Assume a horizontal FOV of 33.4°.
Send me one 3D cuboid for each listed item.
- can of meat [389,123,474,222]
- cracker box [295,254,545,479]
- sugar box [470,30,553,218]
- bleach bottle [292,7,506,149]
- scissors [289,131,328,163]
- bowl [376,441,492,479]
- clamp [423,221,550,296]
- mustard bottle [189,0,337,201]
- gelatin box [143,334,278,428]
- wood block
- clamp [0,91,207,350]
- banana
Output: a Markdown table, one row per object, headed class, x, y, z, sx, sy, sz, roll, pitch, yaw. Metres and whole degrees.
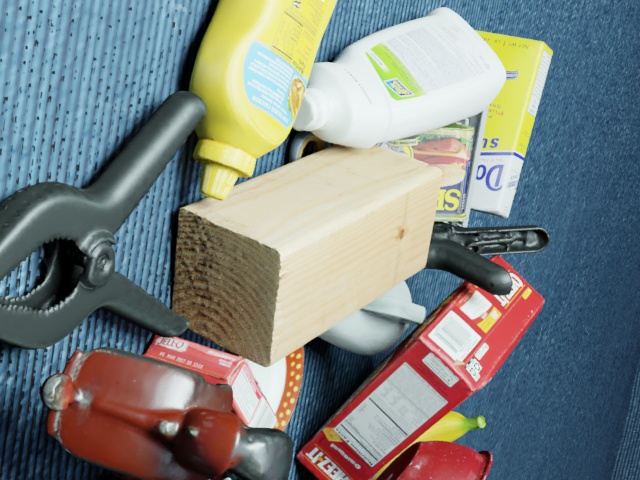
| class | x | y | z | sx | sy | sz | roll | pitch | yaw |
| --- | --- | --- | --- | --- | --- | --- | --- | --- | --- |
| can of meat | 0.085 | -0.063 | 0.950 | 0.102 | 0.057 | 0.084 | 0 | 105 | -22 |
| cracker box | 0.091 | 0.128 | 0.973 | 0.163 | 0.072 | 0.214 | -39 | 171 | -50 |
| sugar box | 0.165 | -0.118 | 1.080 | 0.048 | 0.093 | 0.176 | 16 | 89 | -63 |
| bleach bottle | 0.053 | -0.129 | 0.866 | 0.250 | 0.102 | 0.068 | -22 | 156 | -50 |
| scissors | 0.004 | -0.031 | 0.891 | 0.201 | 0.016 | 0.096 | 21 | 89 | -64 |
| bowl | 0.079 | 0.232 | 0.952 | 0.162 | 0.055 | 0.162 | -47 | 178 | -2 |
| clamp | 0.117 | 0.003 | 0.952 | 0.120 | 0.172 | 0.039 | -22 | 121 | -51 |
| mustard bottle | -0.041 | -0.119 | 0.706 | 0.096 | 0.058 | 0.191 | 28 | 78 | -63 |
| gelatin box | -0.076 | 0.104 | 0.742 | 0.030 | 0.073 | 0.089 | -60 | 150 | -29 |
| wood block | -0.005 | 0.001 | 0.780 | 0.205 | 0.090 | 0.091 | -27 | 132 | -49 |
| clamp | -0.135 | 0.015 | 0.617 | 0.209 | 0.036 | 0.164 | -34 | 133 | -51 |
| banana | 0.068 | 0.218 | 1.065 | 0.197 | 0.037 | 0.070 | -29 | 174 | -9 |
